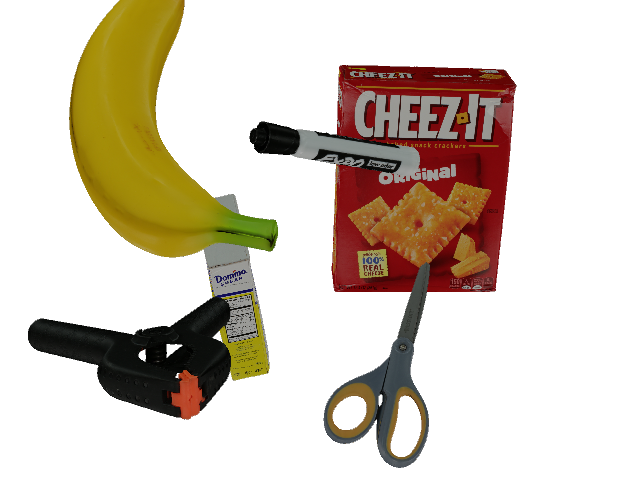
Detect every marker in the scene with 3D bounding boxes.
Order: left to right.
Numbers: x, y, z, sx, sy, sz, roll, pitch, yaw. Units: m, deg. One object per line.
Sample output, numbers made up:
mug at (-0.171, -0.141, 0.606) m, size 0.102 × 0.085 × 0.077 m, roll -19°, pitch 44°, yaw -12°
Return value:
marker at (0.010, -0.056, 0.655) m, size 0.120 × 0.020 × 0.020 m, roll 6°, pitch -4°, yaw -35°

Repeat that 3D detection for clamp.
clamp at (-0.114, 0.082, 0.796) m, size 0.164 × 0.036 × 0.210 m, roll -9°, pitch 14°, yaw -27°

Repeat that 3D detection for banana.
banana at (-0.076, -0.055, 0.470) m, size 0.069 × 0.037 × 0.198 m, roll -6°, pitch 46°, yaw -18°

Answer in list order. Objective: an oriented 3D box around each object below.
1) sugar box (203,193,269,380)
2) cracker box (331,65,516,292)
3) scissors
sugar box at (-0.087, 0.049, 1.058) m, size 0.048 × 0.093 × 0.176 m, roll -13°, pitch -44°, yaw -4°
cracker box at (0.096, -0.056, 1.033) m, size 0.164 × 0.214 × 0.072 m, roll 1°, pitch 21°, yaw -3°
scissors at (0.051, 0.101, 0.920) m, size 0.096 × 0.201 × 0.016 m, roll 0°, pitch -37°, yaw 1°
